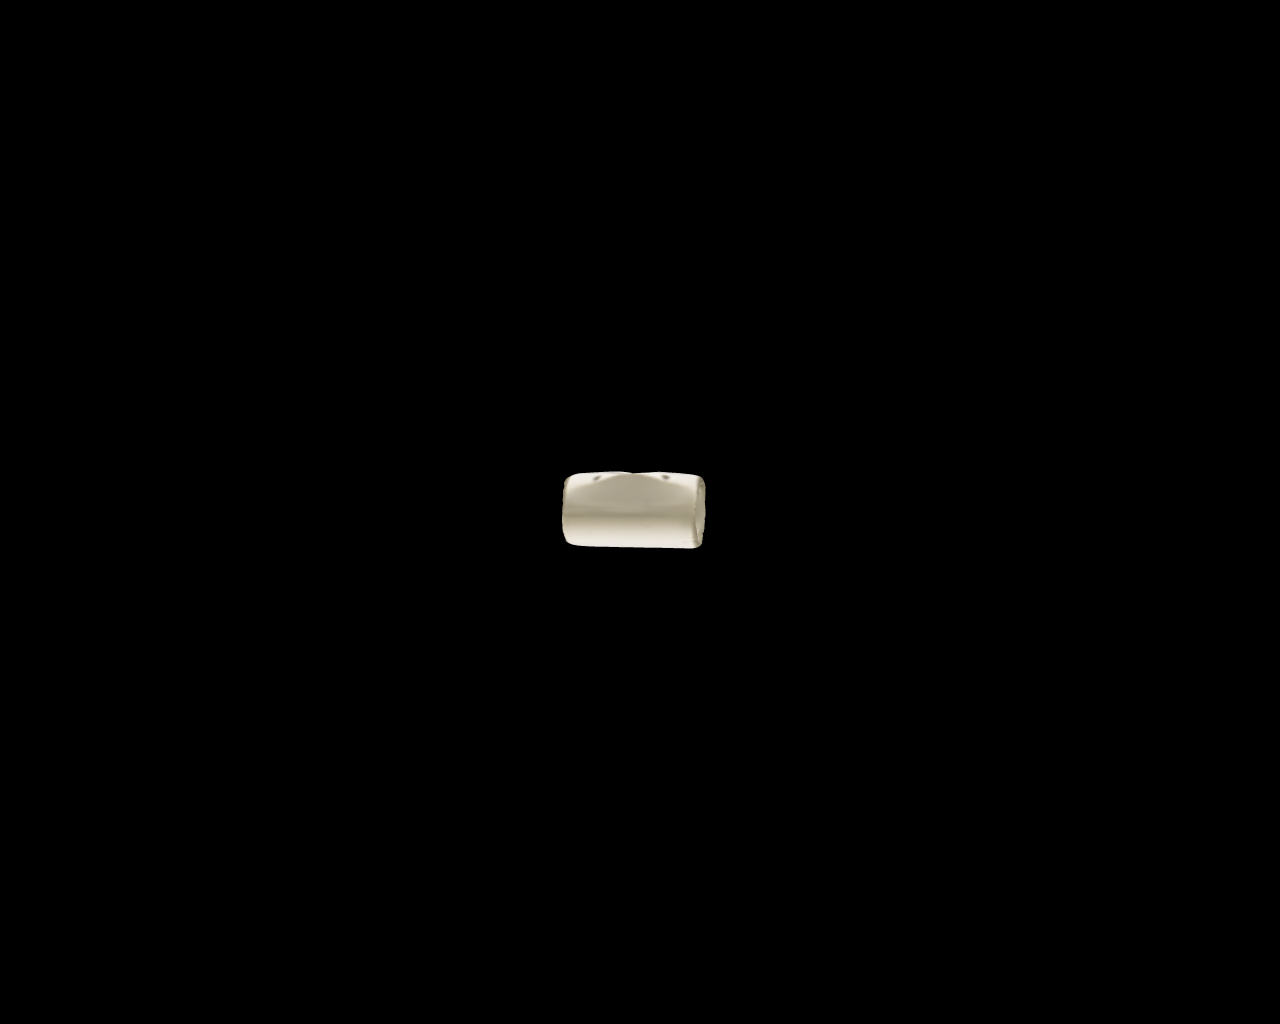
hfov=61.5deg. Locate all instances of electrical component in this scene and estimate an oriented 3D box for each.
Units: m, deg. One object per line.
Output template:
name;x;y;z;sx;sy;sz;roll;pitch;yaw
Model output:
electrical component;0.001;-0.003;0.650;0.077;0.043;0.079;1;4;11
